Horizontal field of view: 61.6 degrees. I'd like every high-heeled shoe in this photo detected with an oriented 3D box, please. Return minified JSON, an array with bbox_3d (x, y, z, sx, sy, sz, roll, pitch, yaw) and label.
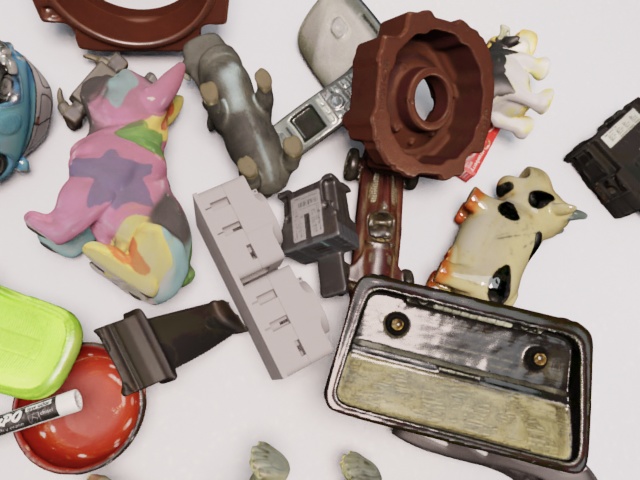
[{"bbox_3d":[0.186,0.249,0.542,0.145,0.086,0.249,-28,77,-13],"label":"high-heeled shoe"}]

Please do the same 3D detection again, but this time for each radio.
[{"bbox_3d":[0.127,0.119,0.500,0.230,0.073,0.131,14,75,2],"label":"radio"}]

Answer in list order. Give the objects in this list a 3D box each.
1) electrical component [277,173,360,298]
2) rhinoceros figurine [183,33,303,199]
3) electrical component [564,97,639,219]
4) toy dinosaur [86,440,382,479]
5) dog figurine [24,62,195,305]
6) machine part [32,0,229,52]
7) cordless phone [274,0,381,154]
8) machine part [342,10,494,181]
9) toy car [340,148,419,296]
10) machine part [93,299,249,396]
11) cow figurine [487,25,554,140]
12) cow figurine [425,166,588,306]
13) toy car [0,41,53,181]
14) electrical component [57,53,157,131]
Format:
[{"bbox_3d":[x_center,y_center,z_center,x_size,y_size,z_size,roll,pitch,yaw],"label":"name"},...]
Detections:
[{"bbox_3d":[-0.001,-0.002,0.565,0.075,0.047,0.119,-16,63,29],"label":"electrical component"},{"bbox_3d":[-0.086,-0.137,0.576,0.073,0.112,0.190,-27,87,-9],"label":"rhinoceros figurine"},{"bbox_3d":[0.399,-0.094,0.682,0.115,0.058,0.134,-37,85,-15],"label":"electrical component"},{"bbox_3d":[-0.016,0.294,0.471,0.405,0.131,0.192,21,104,-21],"label":"toy dinosaur"},{"bbox_3d":[-0.176,-0.067,0.539,0.191,0.108,0.219,30,73,-4],"label":"dog figurine"},{"bbox_3d":[-0.195,-0.298,0.547,0.201,0.201,0.087,-4,51,-12],"label":"machine part"},{"bbox_3d":[-0.002,-0.185,0.629,0.184,0.088,0.146,-36,84,0],"label":"cordless phone"},{"bbox_3d":[0.107,-0.147,0.566,0.179,0.056,0.179,-7,103,-30],"label":"machine part"},{"bbox_3d":[0.066,-0.021,0.605,0.089,0.053,0.202,9,75,-5],"label":"toy car"},{"bbox_3d":[-0.136,0.091,0.511,0.139,0.039,0.084,-13,60,-47],"label":"machine part"},{"bbox_3d":[0.227,-0.209,0.666,0.098,0.068,0.167,18,52,-7],"label":"cow figurine"},{"bbox_3d":[0.215,-0.003,0.610,0.127,0.085,0.195,29,70,4],"label":"cow figurine"},{"bbox_3d":[-0.324,-0.134,0.533,0.109,0.161,0.103,39,27,9],"label":"toy car"},{"bbox_3d":[-0.239,-0.160,0.593,0.078,0.045,0.102,35,72,-30],"label":"electrical component"}]
